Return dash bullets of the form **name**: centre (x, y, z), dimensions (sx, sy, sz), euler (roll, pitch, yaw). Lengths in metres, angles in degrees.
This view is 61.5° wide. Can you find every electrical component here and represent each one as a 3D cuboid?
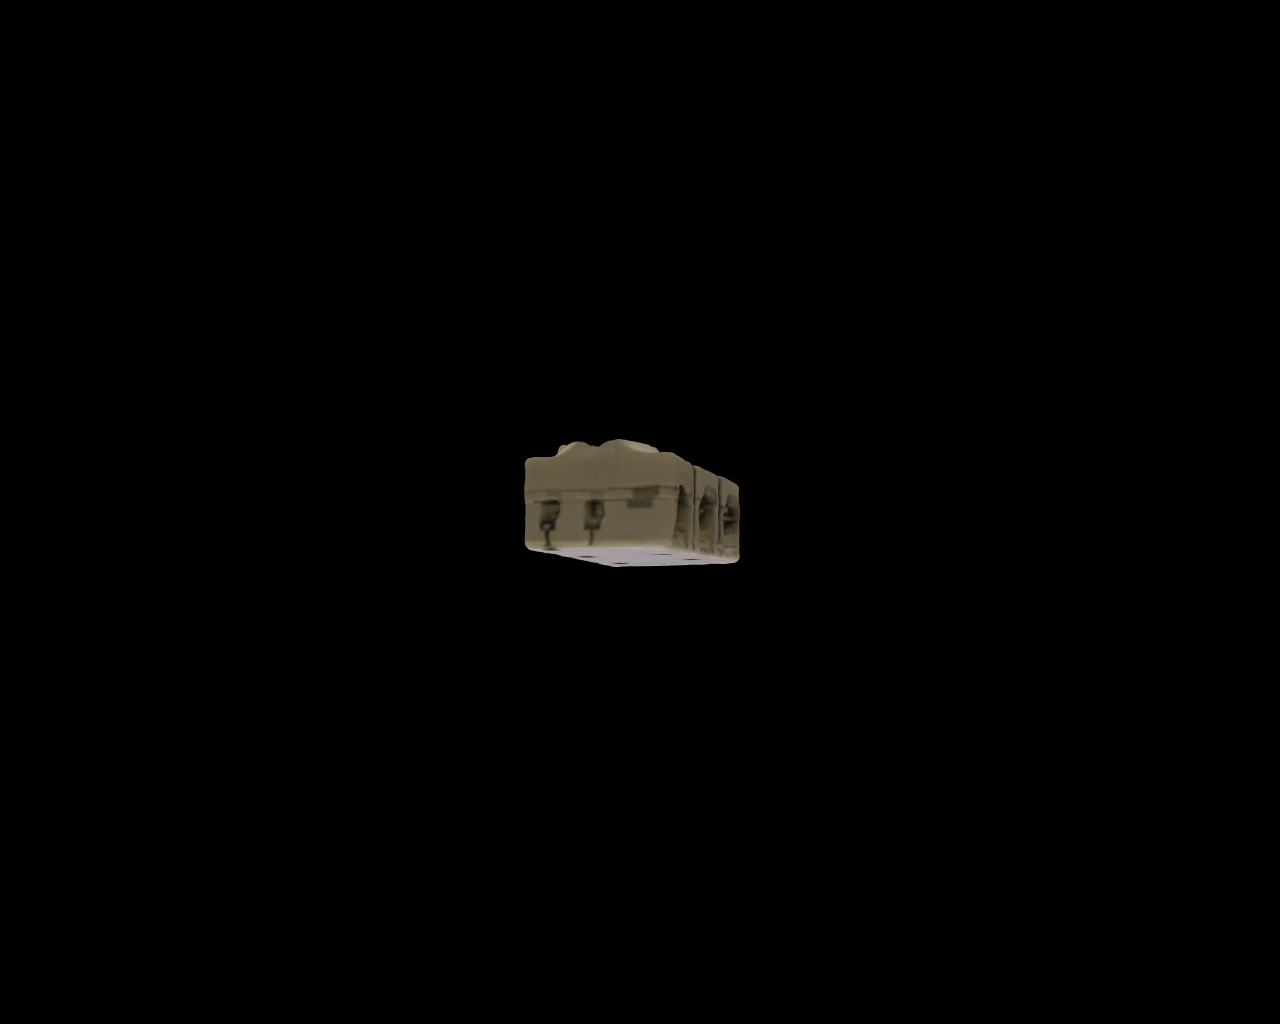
- **electrical component**: centre (0.001, -0.003, 0.650), dimensions (0.089, 0.061, 0.150), euler (-2, -7, 19)
